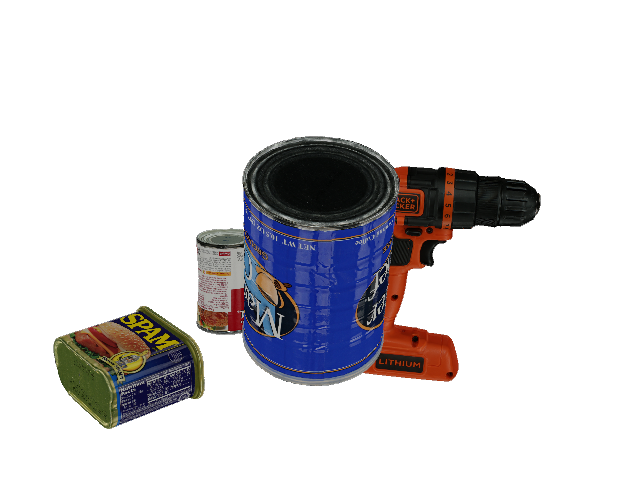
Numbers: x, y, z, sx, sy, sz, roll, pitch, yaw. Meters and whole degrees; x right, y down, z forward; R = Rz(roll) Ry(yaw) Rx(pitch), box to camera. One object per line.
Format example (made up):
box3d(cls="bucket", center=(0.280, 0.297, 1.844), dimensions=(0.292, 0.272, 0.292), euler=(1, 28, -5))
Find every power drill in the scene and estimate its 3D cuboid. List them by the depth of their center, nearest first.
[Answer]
box3d(cls="power drill", center=(0.092, 0.027, 0.934), dimensions=(0.184, 0.188, 0.057), euler=(5, 16, 7))

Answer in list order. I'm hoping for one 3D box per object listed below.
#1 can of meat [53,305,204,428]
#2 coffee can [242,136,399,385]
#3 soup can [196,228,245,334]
box3d(cls="can of meat", center=(-0.158, 0.102, 0.870), dimensions=(0.083, 0.057, 0.102), euler=(-18, 30, -36))
box3d(cls="coffee can", center=(-0.002, 0.015, 0.732), dimensions=(0.103, 0.140, 0.103), euler=(2, 39, -2))
box3d(cls="soup can", center=(-0.103, 0.044, 1.174), dimensions=(0.068, 0.102, 0.068), euler=(1, 17, 0))
